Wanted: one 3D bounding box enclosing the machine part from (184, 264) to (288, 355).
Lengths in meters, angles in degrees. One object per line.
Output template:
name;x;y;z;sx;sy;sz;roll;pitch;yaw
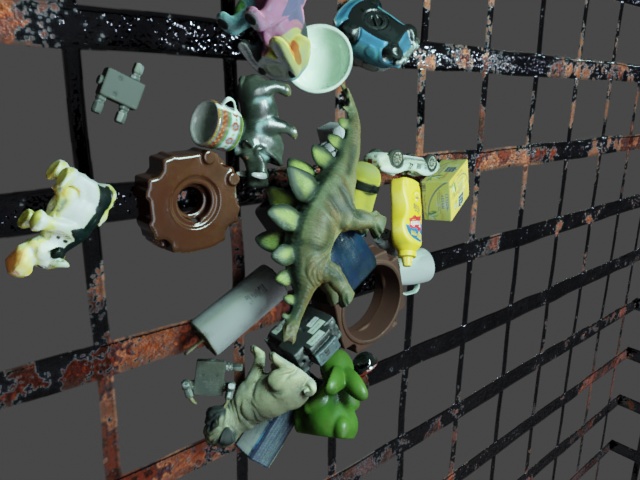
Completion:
machine part;-0.143;0.122;0.958;0.243;0.079;0.079;-39;124;-22

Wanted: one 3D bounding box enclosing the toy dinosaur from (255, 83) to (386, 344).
toy dinosaur;0.009;-0.051;0.920;0.198;0.105;0.471;28;68;-19

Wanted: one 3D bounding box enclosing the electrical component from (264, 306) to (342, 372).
electrical component;-0.027;0.193;1.049;0.115;0.134;0.058;-43;126;-22

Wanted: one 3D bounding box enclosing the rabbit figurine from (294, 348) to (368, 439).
rabbit figurine;0.023;0.293;1.045;0.121;0.159;0.170;9;71;-11

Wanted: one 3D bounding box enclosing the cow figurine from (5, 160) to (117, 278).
cow figurine;-0.359;-0.017;0.746;0.098;0.068;0.167;34;80;-47

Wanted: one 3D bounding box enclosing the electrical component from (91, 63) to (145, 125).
electrical component;-0.291;-0.219;0.776;0.063;0.021;0.094;23;87;-42

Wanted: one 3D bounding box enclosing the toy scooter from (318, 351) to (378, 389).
toy scooter;0.054;0.318;1.185;0.184;0.075;0.135;-35;154;-2

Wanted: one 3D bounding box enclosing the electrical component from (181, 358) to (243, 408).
electrical component;-0.193;0.252;0.954;0.102;0.045;0.078;11;86;-9

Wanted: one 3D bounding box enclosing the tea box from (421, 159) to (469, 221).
tea box;0.295;-0.119;1.253;0.169;0.068;0.098;-45;132;-52

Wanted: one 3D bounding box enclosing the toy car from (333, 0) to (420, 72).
toy car;0.102;-0.375;1.019;0.109;0.162;0.103;-55;176;-24

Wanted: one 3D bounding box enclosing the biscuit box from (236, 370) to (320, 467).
biscuit box;-0.082;0.350;1.093;0.202;0.059;0.062;-55;129;-15

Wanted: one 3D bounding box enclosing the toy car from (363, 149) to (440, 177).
toy car;0.179;-0.166;1.171;0.201;0.074;0.056;-1;99;-41

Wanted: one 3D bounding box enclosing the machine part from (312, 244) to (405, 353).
machine part;0.088;0.125;1.164;0.201;0.087;0.200;-29;119;-34

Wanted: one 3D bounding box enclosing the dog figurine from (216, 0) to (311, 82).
dog figurine;-0.052;-0.397;0.883;0.191;0.109;0.219;45;69;-38

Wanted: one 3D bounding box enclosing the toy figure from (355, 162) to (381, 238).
toy figure;0.075;-0.069;1.095;0.082;0.089;0.180;9;93;-48

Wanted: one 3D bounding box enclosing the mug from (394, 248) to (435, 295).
mug;0.201;0.078;1.262;0.107;0.081;0.109;-8;116;-29

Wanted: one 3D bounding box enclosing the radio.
radio;-0.002;-0.003;1.008;0.131;0.073;0.229;-40;105;-26

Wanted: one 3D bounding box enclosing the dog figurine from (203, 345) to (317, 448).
dog figurine;-0.111;0.312;0.989;0.121;0.172;0.190;46;63;-28

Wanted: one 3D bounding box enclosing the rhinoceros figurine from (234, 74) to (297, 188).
rhinoceros figurine;-0.102;-0.184;0.918;0.112;0.073;0.190;-15;111;-39

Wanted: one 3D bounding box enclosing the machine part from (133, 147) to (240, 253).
machine part;-0.211;-0.063;0.868;0.179;0.056;0.179;-13;111;-37
